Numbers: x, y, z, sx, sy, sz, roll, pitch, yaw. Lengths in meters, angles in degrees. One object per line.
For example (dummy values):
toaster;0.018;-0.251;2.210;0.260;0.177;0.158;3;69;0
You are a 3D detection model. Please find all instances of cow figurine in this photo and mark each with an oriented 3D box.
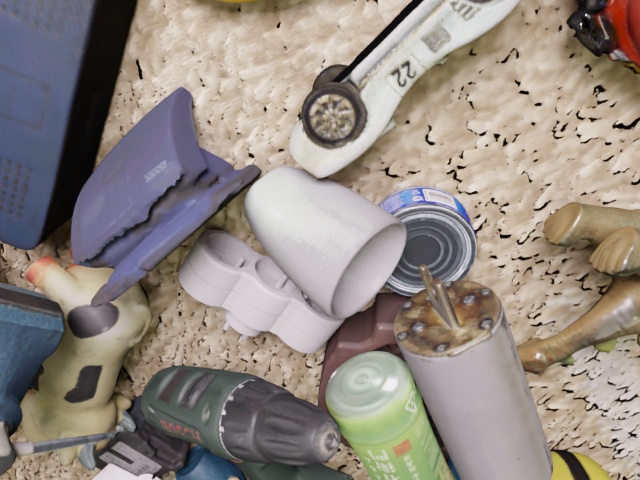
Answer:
cow figurine;-0.204;0.107;0.461;0.127;0.085;0.195;38;115;6

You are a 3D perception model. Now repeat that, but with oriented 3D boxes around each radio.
radio;-0.211;-0.117;0.353;0.131;0.073;0.229;23;116;-9

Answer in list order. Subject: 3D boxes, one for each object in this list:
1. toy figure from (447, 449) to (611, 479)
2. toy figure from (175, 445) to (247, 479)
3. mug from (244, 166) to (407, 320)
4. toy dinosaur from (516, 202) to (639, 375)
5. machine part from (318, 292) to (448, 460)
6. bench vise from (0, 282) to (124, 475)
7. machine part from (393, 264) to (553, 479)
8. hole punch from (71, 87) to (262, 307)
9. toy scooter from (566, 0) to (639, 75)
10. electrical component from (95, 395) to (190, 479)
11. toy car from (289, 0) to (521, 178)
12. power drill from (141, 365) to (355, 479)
toy figure;0.199;0.245;0.534;0.180;0.089;0.082;8;149;9
toy figure;-0.091;0.284;0.583;0.058;0.064;0.154;-46;111;-16
mug;-0.001;-0.001;0.396;0.081;0.107;0.109;-44;154;-15
toy dinosaur;0.328;-0.036;0.360;0.471;0.105;0.198;-41;117;18
machine part;0.083;0.126;0.485;0.179;0.056;0.179;2;120;3
bench vise;-0.283;0.110;0.366;0.224;0.128;0.240;41;94;22
machine part;0.117;0.117;0.400;0.079;0.079;0.243;-20;118;14
hole punch;-0.115;-0.035;0.374;0.142;0.116;0.092;-34;105;19
toy scooter;0.185;-0.178;0.297;0.135;0.075;0.183;1;117;3
electrical component;-0.197;0.195;0.543;0.075;0.048;0.119;-36;114;20
toy car;0.056;-0.120;0.336;0.056;0.073;0.202;42;113;-15
power drill;-0.044;0.190;0.470;0.232;0.086;0.207;3;142;39
